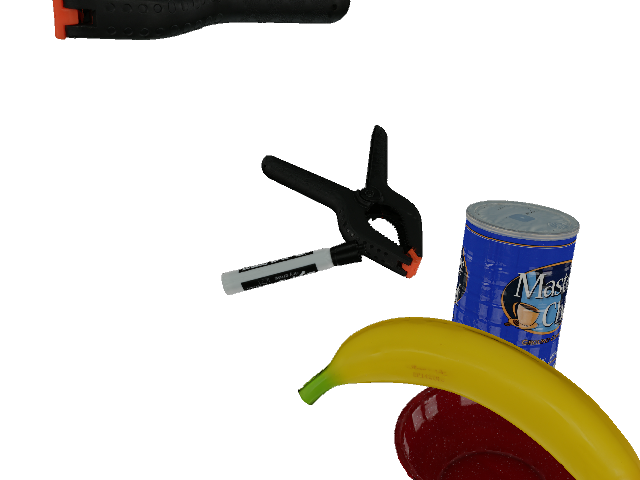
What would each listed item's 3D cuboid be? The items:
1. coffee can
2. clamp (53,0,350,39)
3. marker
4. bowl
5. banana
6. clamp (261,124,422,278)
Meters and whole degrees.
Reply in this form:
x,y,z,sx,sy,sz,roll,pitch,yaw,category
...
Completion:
x,y,z,sx,sy,sz,roll,pitch,yaw,category
0.178,0.044,0.992,0.103,0.140,0.103,5,18,-2,coffee can
-0.081,-0.149,0.644,0.171,0.039,0.120,-8,22,-24,clamp
-0.021,0.021,0.871,0.121,0.020,0.020,-14,-2,9,marker
0.137,0.175,0.832,0.162,0.055,0.162,0,32,0,bowl
0.091,0.086,0.572,0.198,0.070,0.037,19,10,12,banana
0.039,-0.041,1.182,0.164,0.210,0.036,-13,-36,-22,clamp
